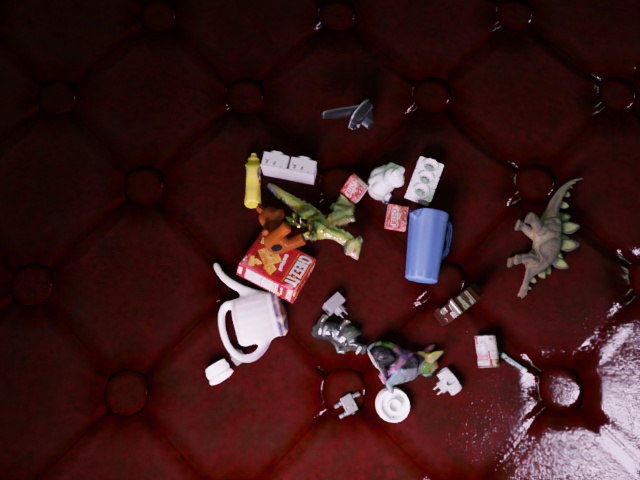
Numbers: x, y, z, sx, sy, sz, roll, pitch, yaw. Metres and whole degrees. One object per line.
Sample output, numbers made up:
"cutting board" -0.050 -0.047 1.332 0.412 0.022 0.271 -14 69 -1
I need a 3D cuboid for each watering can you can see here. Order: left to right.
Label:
"watering can" -0.230 0.218 1.694 0.224 0.102 0.353 -13 72 -5

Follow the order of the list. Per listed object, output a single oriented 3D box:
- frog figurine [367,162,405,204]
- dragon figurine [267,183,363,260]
"frog figurine" 0.227 -0.209 1.778 0.123 0.157 0.138 38 80 9
"dragon figurine" 0.005 -0.090 1.787 0.244 0.119 0.417 -18 59 -25
